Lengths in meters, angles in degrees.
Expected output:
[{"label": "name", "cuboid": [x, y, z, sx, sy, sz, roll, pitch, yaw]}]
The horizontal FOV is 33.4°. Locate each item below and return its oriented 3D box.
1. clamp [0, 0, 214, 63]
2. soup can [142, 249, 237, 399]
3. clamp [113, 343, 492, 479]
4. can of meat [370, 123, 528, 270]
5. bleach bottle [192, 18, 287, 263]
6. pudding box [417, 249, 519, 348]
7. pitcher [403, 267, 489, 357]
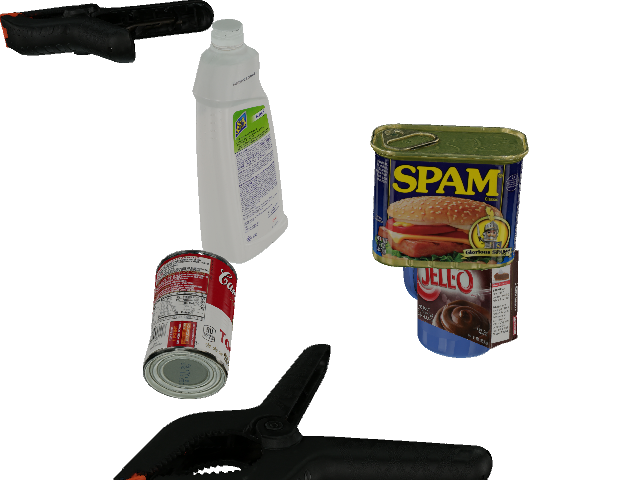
[{"label": "clamp", "cuboid": [-0.171, -0.166, 0.829, 0.172, 0.039, 0.120, 13, 23, 33]}, {"label": "soup can", "cuboid": [-0.104, 0.067, 0.857, 0.068, 0.102, 0.068, 1, -42, 1]}, {"label": "clamp", "cuboid": [-0.029, 0.117, 0.621, 0.209, 0.036, 0.165, -9, 24, -29]}, {"label": "can of meat", "cuboid": [0.084, -0.029, 0.715, 0.102, 0.084, 0.057, 3, 25, 5]}, {"label": "bleach bottle", "cuboid": [-0.083, -0.104, 1.081, 0.068, 0.251, 0.102, 19, 39, 25]}, {"label": "pudding box", "cuboid": [0.137, 0.042, 1.008, 0.039, 0.090, 0.114, -13, 18, -33]}, {"label": "pitcher", "cuboid": [0.185, 0.035, 1.451, 0.149, 0.243, 0.145, 4, 22, 5]}]
